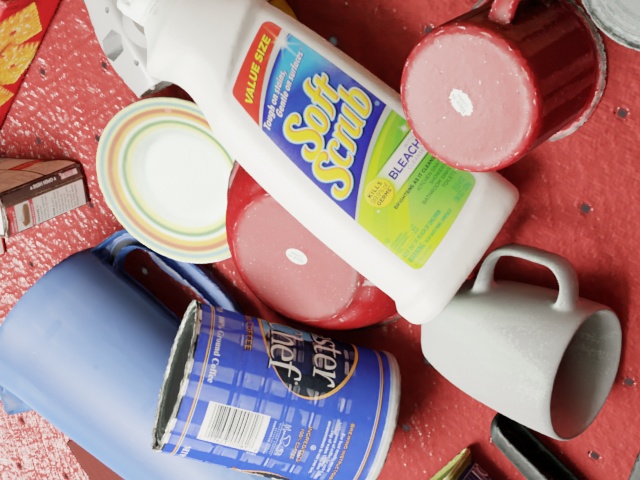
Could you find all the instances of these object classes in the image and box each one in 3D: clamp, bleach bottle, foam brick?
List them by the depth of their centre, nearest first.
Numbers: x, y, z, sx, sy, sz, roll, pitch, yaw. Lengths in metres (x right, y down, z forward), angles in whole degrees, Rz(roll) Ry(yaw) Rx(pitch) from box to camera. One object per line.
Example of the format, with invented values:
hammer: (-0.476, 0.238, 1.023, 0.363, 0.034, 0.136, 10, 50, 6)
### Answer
bleach bottle: (-0.012, -0.064, 0.617, 0.251, 0.102, 0.068, 36, 171, -4)
clamp: (0.188, 0.174, 0.664, 0.120, 0.039, 0.171, -19, 103, 45)
foam brick: (-0.170, 0.187, 0.923, 0.051, 0.052, 0.078, -32, 90, 42)

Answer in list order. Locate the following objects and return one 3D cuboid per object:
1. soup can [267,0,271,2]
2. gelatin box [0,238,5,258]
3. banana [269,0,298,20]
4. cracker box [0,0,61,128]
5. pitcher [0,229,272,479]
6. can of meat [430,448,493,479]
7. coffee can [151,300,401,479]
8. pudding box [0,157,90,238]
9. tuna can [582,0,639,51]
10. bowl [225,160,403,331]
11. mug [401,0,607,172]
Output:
soup can: (-0.045, -0.187, 0.615, 0.068, 0.068, 0.102, 47, 163, 9)
gelatin box: (-0.320, -0.027, 0.946, 0.073, 0.030, 0.089, 13, 118, 33)
banana: (-0.053, -0.140, 0.675, 0.198, 0.069, 0.037, 61, 162, 10)
cracker box: (-0.306, -0.175, 0.838, 0.164, 0.072, 0.214, 49, 131, 7)
pitcher: (-0.117, 0.116, 0.812, 0.243, 0.144, 0.149, 36, 140, 13)
can of meat: (0.097, 0.206, 0.735, 0.084, 0.057, 0.102, 44, 131, 8)
coffee can: (-0.030, 0.107, 0.709, 0.140, 0.103, 0.103, 16, 128, -12)
pudding box: (-0.257, -0.036, 0.856, 0.114, 0.089, 0.039, 4, 113, 34)
tuna can: (0.173, -0.138, 0.528, 0.086, 0.033, 0.086, 16, 120, 30)
bowl: (-0.005, 0.001, 0.699, 0.162, 0.055, 0.162, 13, 121, 23)
mug: (0.099, -0.095, 0.571, 0.093, 0.081, 0.117, 31, 126, 21)
